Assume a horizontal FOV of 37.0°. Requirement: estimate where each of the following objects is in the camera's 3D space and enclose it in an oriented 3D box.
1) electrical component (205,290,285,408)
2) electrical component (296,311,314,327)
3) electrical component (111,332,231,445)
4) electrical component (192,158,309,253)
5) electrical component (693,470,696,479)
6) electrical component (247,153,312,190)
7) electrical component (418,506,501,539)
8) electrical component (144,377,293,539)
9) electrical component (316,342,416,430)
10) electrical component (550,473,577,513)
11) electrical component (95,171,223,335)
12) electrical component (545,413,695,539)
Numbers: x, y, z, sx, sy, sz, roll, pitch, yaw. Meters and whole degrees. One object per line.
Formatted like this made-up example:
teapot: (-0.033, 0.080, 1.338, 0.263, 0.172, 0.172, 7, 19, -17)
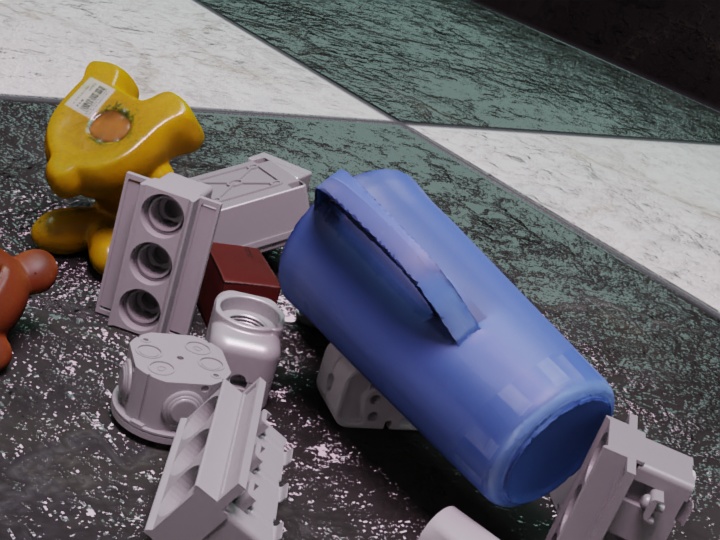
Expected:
electrical component: (-0.092, 0.057, 0.832, 0.054, 0.059, 0.095, 13, 22, -10)
electrical component: (0.010, 0.010, 0.977, 0.109, 0.056, 0.108, 18, 45, 3)
electrical component: (-0.131, 0.083, 0.753, 0.080, 0.051, 0.080, 14, 22, -6)
electrical component: (-0.115, -0.058, 1.035, 0.109, 0.056, 0.109, -18, 27, -21)
electrical component: (0.235, 0.168, 0.844, 0.061, 0.035, 0.035, -9, 33, -43)
electrical component: (-0.103, -0.093, 1.197, 0.066, 0.047, 0.077, 23, 23, 15)
electrical component: (0.065, 0.188, 0.655, 0.077, 0.043, 0.079, 32, 26, 32)
electrical component: (-0.082, 0.128, 0.656, 0.063, 0.079, 0.121, 43, 17, -15)
electrical component: (0.018, 0.087, 0.849, 0.095, 0.053, 0.059, 6, 24, -25)
electrical component: (0.179, 0.162, 0.792, 0.056, 0.050, 0.089, 13, 22, -10)
electrical component: (-0.159, -0.013, 0.867, 0.079, 0.121, 0.063, 19, 19, 4)
electrical component: (0.160, 0.163, 0.682, 0.063, 0.121, 0.078, 23, 22, 7)
